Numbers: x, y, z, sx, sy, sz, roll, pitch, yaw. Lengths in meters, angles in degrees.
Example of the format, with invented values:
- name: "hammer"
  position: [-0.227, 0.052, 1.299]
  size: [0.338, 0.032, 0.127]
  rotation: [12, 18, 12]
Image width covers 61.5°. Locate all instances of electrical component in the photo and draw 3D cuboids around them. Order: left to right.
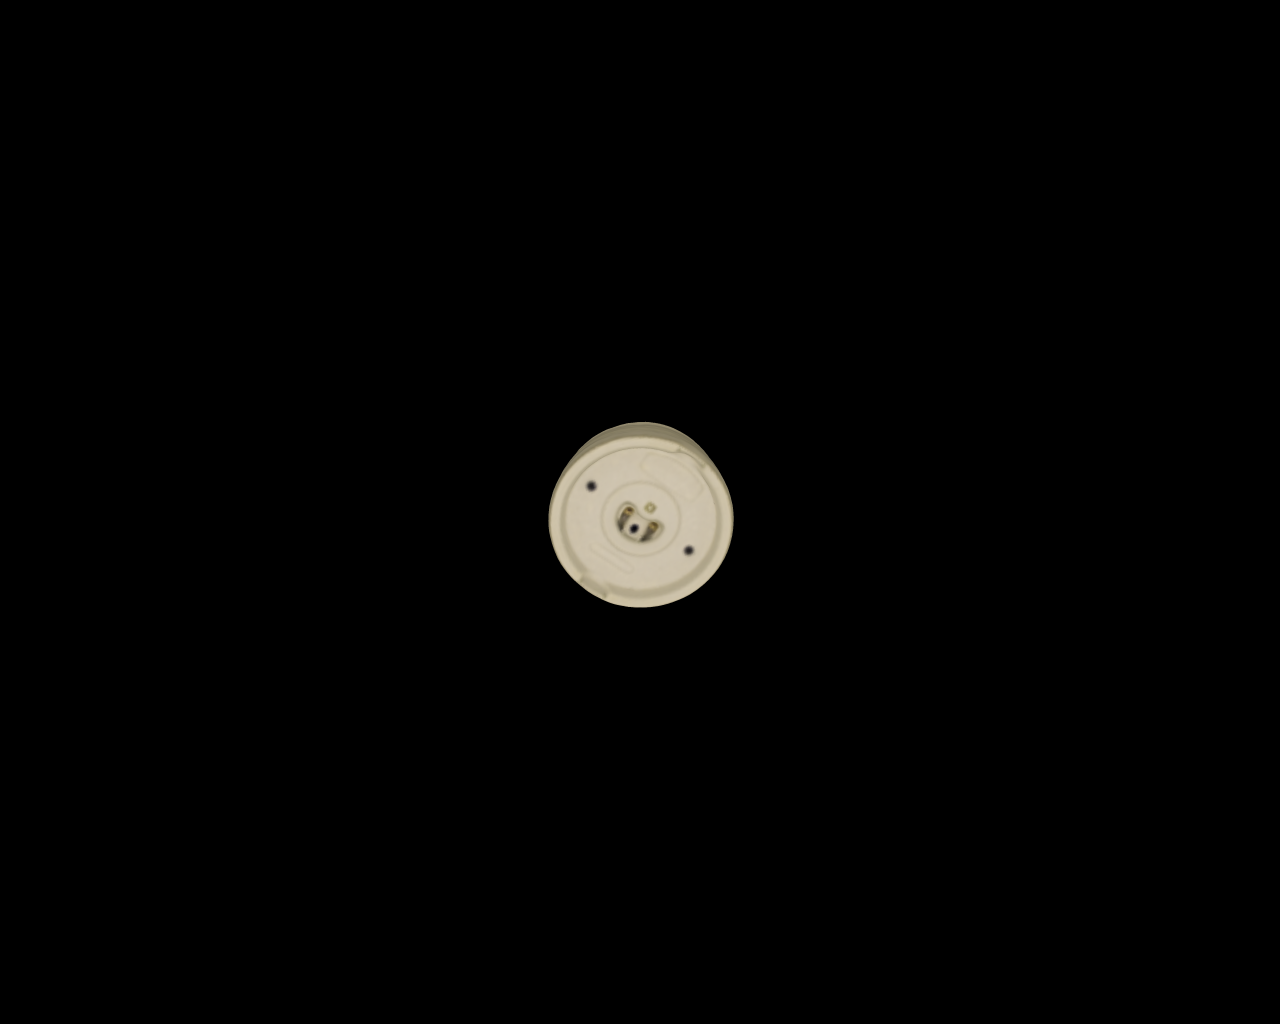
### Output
- name: "electrical component"
  position: [0.001, -0.003, 0.650]
  size: [0.108, 0.108, 0.060]
  rotation: [0, 20, 0]
